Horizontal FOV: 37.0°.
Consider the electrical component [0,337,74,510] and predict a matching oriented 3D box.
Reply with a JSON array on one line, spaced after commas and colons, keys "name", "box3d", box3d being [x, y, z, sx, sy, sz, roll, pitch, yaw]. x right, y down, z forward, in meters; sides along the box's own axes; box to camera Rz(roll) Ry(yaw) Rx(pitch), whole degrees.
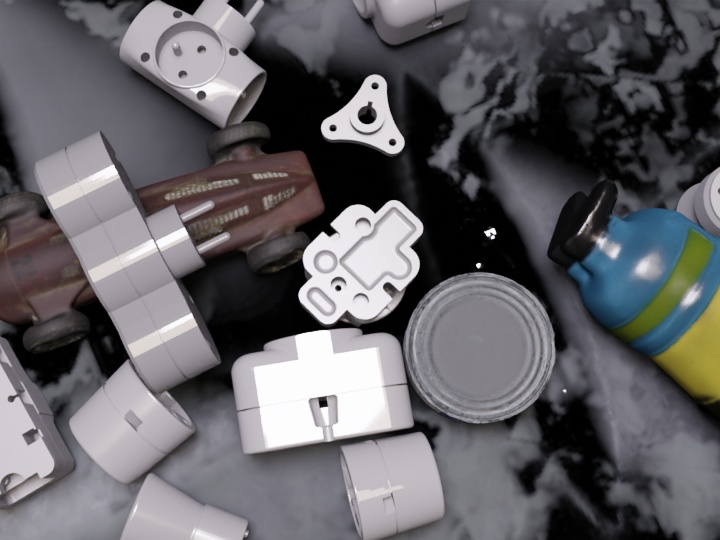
[{"name": "electrical component", "box3d": [-0.204, 0.084, 0.596, 0.050, 0.055, 0.089, -31, 83, -7]}]

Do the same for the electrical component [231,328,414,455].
[{"name": "electrical component", "box3d": [-0.022, 0.067, 0.606, 0.095, 0.053, 0.059, -9, 81, -3]}]

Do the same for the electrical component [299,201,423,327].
[{"name": "electrical component", "box3d": [0.000, 0.000, 0.616, 0.058, 0.057, 0.078, 44, 82, 6]}]

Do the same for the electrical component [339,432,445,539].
[{"name": "electrical component", "box3d": [0.018, 0.119, 0.599, 0.047, 0.055, 0.055, -12, 81, -8]}]

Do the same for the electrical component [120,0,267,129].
[{"name": "electrical component", "box3d": [-0.089, -0.136, 0.643, 0.077, 0.044, 0.079, 34, 81, 4]}]

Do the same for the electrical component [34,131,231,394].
[{"name": "electrical component", "box3d": [-0.106, -0.011, 0.570, 0.074, 0.052, 0.138, -27, 101, -4]}]

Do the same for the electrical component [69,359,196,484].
[{"name": "electrical component", "box3d": [-0.128, 0.086, 0.600, 0.047, 0.055, 0.055, -43, 84, -4]}]

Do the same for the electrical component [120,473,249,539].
[{"name": "electrical component", "box3d": [-0.095, 0.145, 0.597, 0.065, 0.044, 0.044, 22, 80, -3]}]

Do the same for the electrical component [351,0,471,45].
[{"name": "electrical component", "box3d": [0.021, -0.189, 0.651, 0.059, 0.053, 0.095, -22, 82, -5]}]

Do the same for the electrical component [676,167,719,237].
[{"name": "electrical component", "box3d": [0.216, -0.037, 0.631, 0.045, 0.055, 0.045, 0, 80, -2]}]
